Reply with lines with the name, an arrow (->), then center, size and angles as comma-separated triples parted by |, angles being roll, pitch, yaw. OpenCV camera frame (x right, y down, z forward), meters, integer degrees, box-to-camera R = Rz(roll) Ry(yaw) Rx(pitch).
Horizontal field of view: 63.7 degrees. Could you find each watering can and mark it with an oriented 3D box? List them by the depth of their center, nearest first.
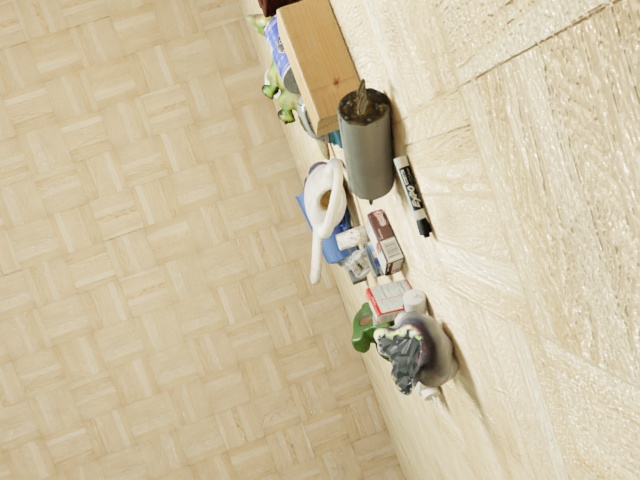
watering can -> 0.004, -0.071, 1.411 | 0.104, 0.341, 0.229 | 8, 26, -12

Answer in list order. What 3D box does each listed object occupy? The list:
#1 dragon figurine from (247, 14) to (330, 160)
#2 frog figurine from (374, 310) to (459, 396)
dragon figurine -> -0.064, -0.414, 1.336 | 0.123, 0.412, 0.240 | -33, -7, -12
frog figurine -> 0.181, 0.184, 0.885 | 0.159, 0.121, 0.139 | 6, 29, -51
